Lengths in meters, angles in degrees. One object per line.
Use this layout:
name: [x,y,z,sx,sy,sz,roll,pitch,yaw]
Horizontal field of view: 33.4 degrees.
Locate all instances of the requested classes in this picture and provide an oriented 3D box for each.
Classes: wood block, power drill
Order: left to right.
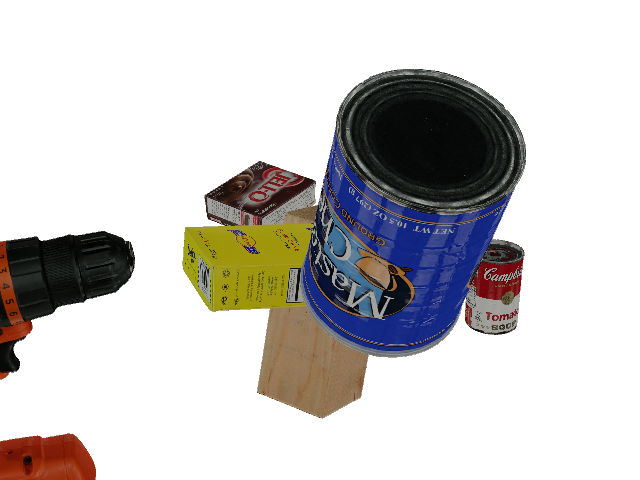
power drill: [-0.200,0.088,0.691,0.184,0.188,0.057,-11,27,-9]
wood block: [0.004,0.073,1.165,0.090,0.206,0.090,17,17,27]

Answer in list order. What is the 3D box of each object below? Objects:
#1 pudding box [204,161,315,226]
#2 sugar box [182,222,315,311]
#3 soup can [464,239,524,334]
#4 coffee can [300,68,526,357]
pudding box: [-0.073,-0.051,1.313,0.090,0.039,0.113,20,40,30]
sugar box: [-0.018,0.018,0.887,0.176,0.048,0.093,-5,23,-20]
soup can: [0.217,0.059,1.340,0.068,0.102,0.068,0,24,0]
coffee can: [0.048,-0.012,0.612,0.102,0.103,0.140,0,-37,-11]
